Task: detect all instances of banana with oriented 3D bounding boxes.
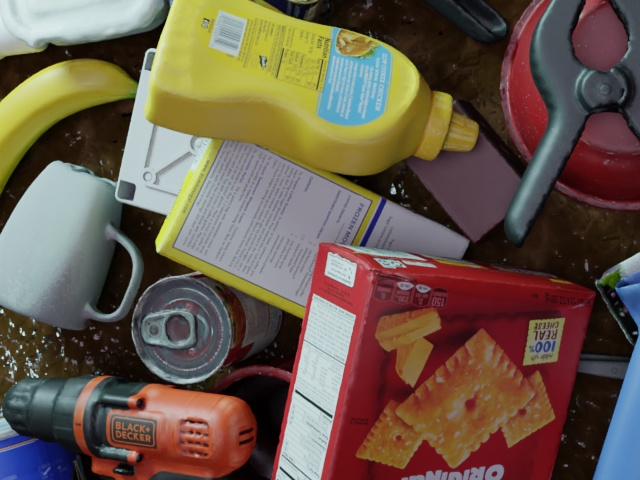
[{"bbox_3d":[-0.210,-0.076,0.777,0.198,0.037,0.069,-32,85,17],"label":"banana"}]

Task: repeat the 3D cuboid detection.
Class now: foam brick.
[{"bbox_3d":[0.096,-0.043,0.674,0.051,0.053,0.078,-41,82,16],"label":"foam brick"}]

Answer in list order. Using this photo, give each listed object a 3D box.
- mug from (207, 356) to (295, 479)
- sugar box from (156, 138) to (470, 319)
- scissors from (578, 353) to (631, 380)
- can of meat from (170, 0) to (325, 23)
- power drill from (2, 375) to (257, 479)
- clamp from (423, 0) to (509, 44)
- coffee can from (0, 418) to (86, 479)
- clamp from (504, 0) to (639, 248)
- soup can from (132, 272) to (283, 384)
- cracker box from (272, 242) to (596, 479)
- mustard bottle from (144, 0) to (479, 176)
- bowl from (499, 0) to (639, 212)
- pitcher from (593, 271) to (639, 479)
[{"bbox_3d":[-0.015,0.130,0.706,0.117,0.081,0.093,38,104,12],"label":"mug"},{"bbox_3d":[-0.005,0.001,0.674,0.176,0.048,0.093,26,94,-15],"label":"sugar box"},{"bbox_3d":[0.243,0.067,0.655,0.202,0.016,0.096,21,91,22],"label":"scissors"},{"bbox_3d":[-0.044,-0.165,0.680,0.102,0.084,0.057,29,63,0],"label":"can of meat"},{"bbox_3d":[-0.127,0.181,0.679,0.185,0.057,0.188,2,95,28],"label":"power drill"},{"bbox_3d":[0.027,-0.216,0.654,0.210,0.036,0.165,18,134,15],"label":"clamp"},{"bbox_3d":[-0.213,0.200,0.763,0.103,0.102,0.140,-15,89,18],"label":"coffee can"},{"bbox_3d":[0.151,-0.075,0.601,0.120,0.039,0.171,-13,85,6],"label":"clamp"},{"bbox_3d":[-0.071,0.053,0.708,0.069,0.102,0.068,1,94,17],"label":"soup can"},{"bbox_3d":[0.063,0.118,0.640,0.072,0.164,0.214,23,104,61],"label":"cracker box"},{"bbox_3d":[0.000,-0.086,0.624,0.191,0.096,0.058,15,138,-6],"label":"mustard bottle"},{"bbox_3d":[0.186,-0.097,0.641,0.162,0.055,0.162,1,95,17],"label":"bowl"},{"bbox_3d":[0.223,0.141,0.583,0.144,0.149,0.243,1,118,-20],"label":"pitcher"}]
